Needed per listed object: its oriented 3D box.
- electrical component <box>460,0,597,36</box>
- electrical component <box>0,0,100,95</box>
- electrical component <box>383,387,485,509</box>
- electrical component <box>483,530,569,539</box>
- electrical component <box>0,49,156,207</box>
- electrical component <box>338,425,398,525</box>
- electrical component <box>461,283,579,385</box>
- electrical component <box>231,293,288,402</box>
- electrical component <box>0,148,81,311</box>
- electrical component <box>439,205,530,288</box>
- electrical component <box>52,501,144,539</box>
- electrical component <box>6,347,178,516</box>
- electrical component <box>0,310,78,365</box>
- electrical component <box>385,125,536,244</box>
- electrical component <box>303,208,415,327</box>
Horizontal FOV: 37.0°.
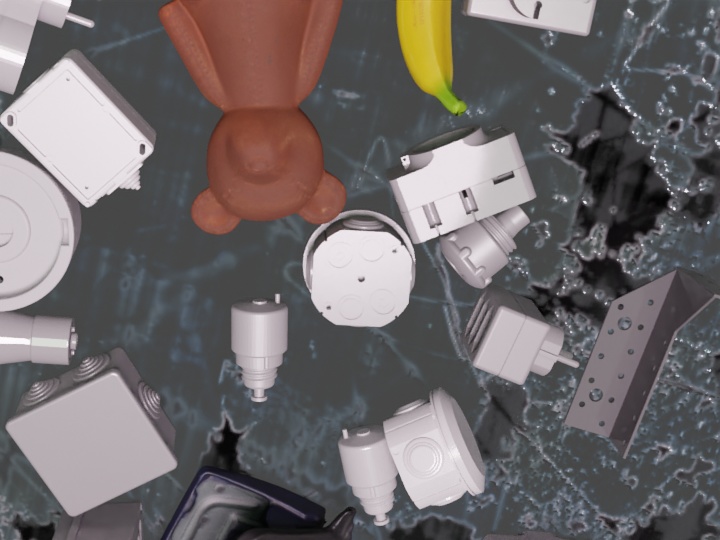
[{"bbox_3d":[0.114,-0.182,0.700,0.083,0.075,0.047,9,104,-4],"label":"electrical component"},{"bbox_3d":[-0.204,-0.178,0.688,0.074,0.052,0.138,17,87,-21],"label":"electrical component"},{"bbox_3d":[0.055,0.129,0.775,0.051,0.080,0.080,-24,104,9],"label":"electrical component"},{"bbox_3d":[0.133,0.283,0.826,0.089,0.061,0.150,5,104,-4],"label":"electrical component"},{"bbox_3d":[-0.182,-0.092,0.721,0.062,0.061,0.096,-40,110,6],"label":"electrical component"},{"bbox_3d":[0.009,0.152,0.798,0.040,0.040,0.078,-11,104,0],"label":"electrical component"},{"bbox_3d":[0.119,0.051,0.764,0.077,0.065,0.047,22,102,-8],"label":"electrical component"},{"bbox_3d":[-0.072,0.056,0.770,0.040,0.040,0.078,1,104,-3],"label":"electrical component"},{"bbox_3d":[-0.243,-0.032,0.730,0.108,0.060,0.108,-1,104,-2],"label":"electrical component"},{"bbox_3d":[0.090,-0.021,0.757,0.062,0.048,0.048,-39,103,1],"label":"electrical component"},{"bbox_3d":[-0.189,0.222,0.770,0.057,0.113,0.078,-1,104,-5],"label":"electrical component"},{"bbox_3d":[-0.189,0.114,0.770,0.100,0.048,0.099,-26,113,4],"label":"electrical component"},{"bbox_3d":[-0.234,0.048,0.762,0.065,0.044,0.044,5,104,-9],"label":"electrical component"},{"bbox_3d":[0.067,-0.064,0.741,0.089,0.050,0.055,-21,104,3],"label":"electrical component"},{"bbox_3d":[0.000,0.000,0.754,0.080,0.051,0.080,-1,104,-2],"label":"electrical component"}]
